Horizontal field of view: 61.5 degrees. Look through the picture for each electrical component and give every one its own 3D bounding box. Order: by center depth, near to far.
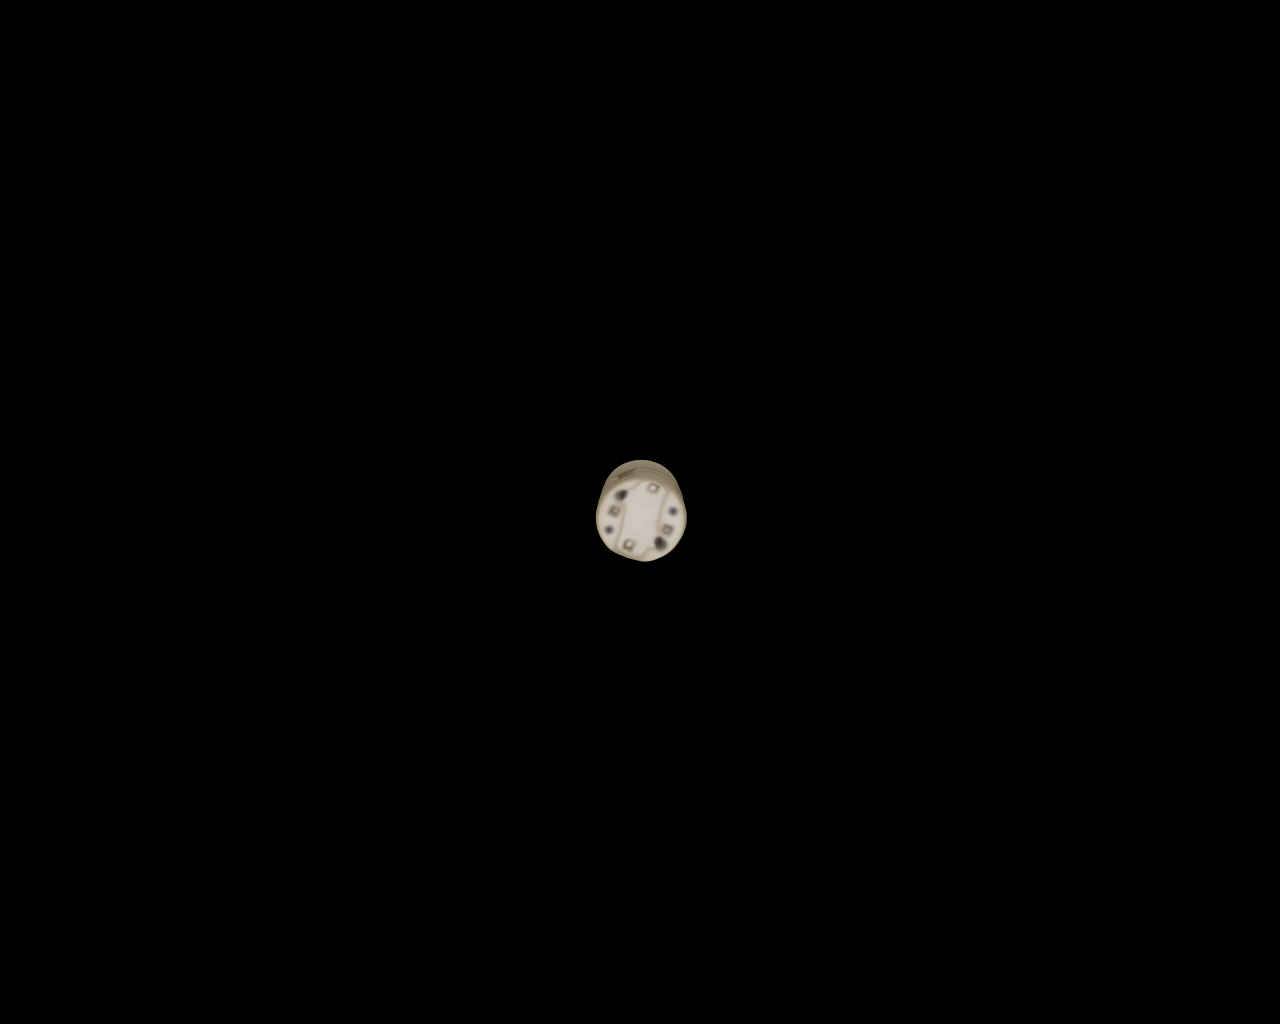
[{"bbox_3d":[0.001,-0.003,0.650,0.055,0.055,0.047,0,20,0],"label":"electrical component"}]
